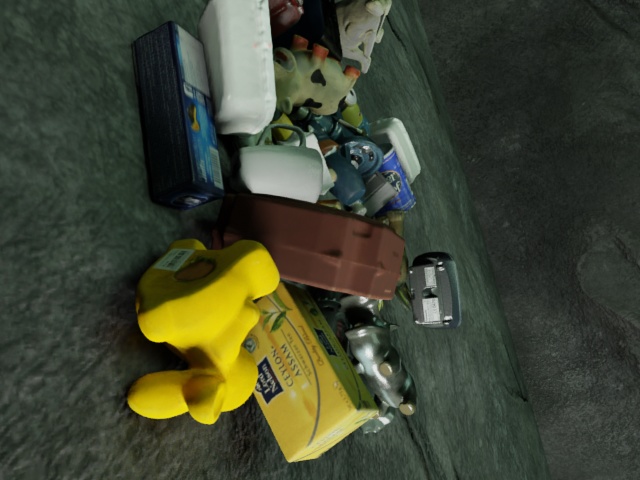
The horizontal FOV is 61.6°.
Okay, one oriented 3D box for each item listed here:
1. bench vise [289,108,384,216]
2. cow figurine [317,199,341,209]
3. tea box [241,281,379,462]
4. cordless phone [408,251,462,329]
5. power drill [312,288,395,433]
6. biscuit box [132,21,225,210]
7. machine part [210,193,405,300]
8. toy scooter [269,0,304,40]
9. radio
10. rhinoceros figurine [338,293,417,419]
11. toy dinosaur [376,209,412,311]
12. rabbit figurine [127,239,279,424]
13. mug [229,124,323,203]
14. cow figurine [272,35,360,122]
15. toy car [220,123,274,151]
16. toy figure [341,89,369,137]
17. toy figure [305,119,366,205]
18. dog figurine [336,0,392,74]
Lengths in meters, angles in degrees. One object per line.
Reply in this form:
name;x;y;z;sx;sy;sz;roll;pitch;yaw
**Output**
bench vise;0.039;-0.153;0.980;0.223;0.129;0.241;36;38;-50
cow figurine;0.000;-0.003;0.847;0.167;0.068;0.098;-49;133;-59
tea box;-0.024;0.142;0.597;0.170;0.098;0.068;55;13;29
cordless phone;0.225;0.094;1.060;0.184;0.089;0.146;-13;96;-79
power drill;0.047;0.175;0.819;0.207;0.086;0.232;61;28;-32
biscuit box;-0.160;-0.138;0.607;0.059;0.063;0.202;18;58;-62
machine part;-0.009;0.008;0.635;0.201;0.202;0.087;20;82;-71
toy scooter;-0.080;-0.362;0.839;0.075;0.135;0.184;53;30;-35
radio;-0.040;-0.392;0.948;0.073;0.131;0.229;27;50;-56
rhinoceros figurine;0.082;0.155;0.748;0.190;0.073;0.112;65;31;-13
toy dinosaur;0.128;0.044;1.062;0.471;0.105;0.198;-21;101;-70
rabbit figurine;-0.102;0.102;0.516;0.162;0.122;0.173;-71;156;-53
mug;-0.058;-0.096;0.686;0.107;0.081;0.109;4;92;-26
cow figurine;-0.031;-0.237;0.819;0.195;0.086;0.127;2;115;-57
toy car;-0.085;-0.118;0.759;0.201;0.056;0.073;68;25;-12
toy figure;0.049;-0.244;1.102;0.082;0.089;0.180;44;-11;42
toy figure;0.016;-0.129;0.882;0.154;0.058;0.064;56;2;14
dog figurine;0.024;-0.418;1.007;0.172;0.191;0.121;108;5;-66
